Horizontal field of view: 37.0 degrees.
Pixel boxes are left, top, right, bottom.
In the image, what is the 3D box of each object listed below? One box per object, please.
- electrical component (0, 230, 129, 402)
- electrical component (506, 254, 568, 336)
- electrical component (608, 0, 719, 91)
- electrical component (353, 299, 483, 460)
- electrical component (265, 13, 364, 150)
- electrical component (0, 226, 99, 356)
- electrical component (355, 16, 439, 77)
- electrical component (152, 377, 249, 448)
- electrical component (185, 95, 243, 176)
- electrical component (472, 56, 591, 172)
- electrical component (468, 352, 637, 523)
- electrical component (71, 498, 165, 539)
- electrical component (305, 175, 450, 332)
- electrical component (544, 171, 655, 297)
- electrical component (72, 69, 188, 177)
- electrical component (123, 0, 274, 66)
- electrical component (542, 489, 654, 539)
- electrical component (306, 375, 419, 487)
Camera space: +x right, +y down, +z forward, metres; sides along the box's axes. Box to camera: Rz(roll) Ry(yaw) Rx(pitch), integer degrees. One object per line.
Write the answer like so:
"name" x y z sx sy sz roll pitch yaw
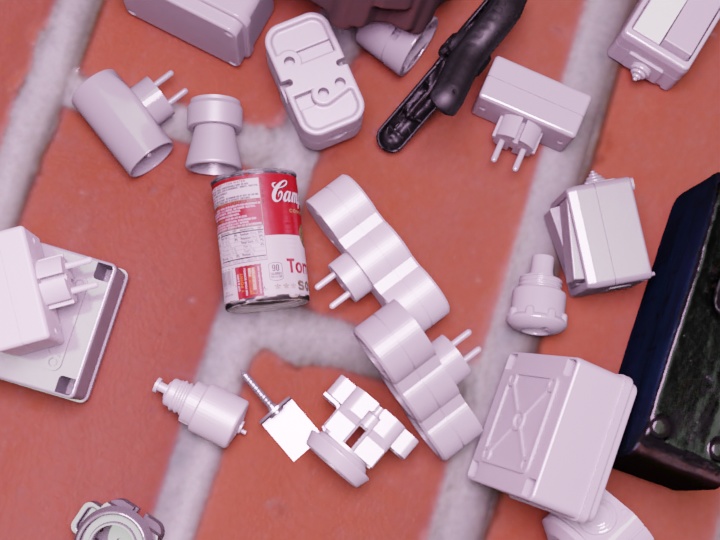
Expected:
"electrical component" -0.248 0.035 0.825 0.109 0.056 0.108 16 81 0
"electrical component" 0.142 0.019 0.851 0.048 0.048 0.062 9 74 -1
"electrical component" 0.251 -0.197 0.879 0.062 0.061 0.096 32 82 3
"electrical component" 0.058 0.074 0.808 0.074 0.052 0.138 -37 122 -7
"electrical component" -0.036 -0.148 0.860 0.054 0.059 0.095 -23 83 -6
"electrical component" -0.228 0.011 0.776 0.076 0.047 0.083 -15 82 -5
"electrical component" 0.029 -0.193 0.873 0.047 0.055 0.055 35 82 7
"electrical component" -0.122 0.105 0.828 0.078 0.040 0.040 26 81 2
"electrical component" -0.116 -0.107 0.858 0.045 0.045 0.055 1 81 -2
"electrical component" 0.130 -0.117 0.869 0.083 0.047 0.075 24 81 1
"electrical component" 0.140 0.121 0.799 0.056 0.109 0.108 24 81 -17
"electrical component" -0.181 0.204 0.802 0.078 0.057 0.058 33 81 3
"electrical component" 0.000 0.000 0.843 0.074 0.052 0.138 -37 85 -7
"electrical component" 0.185 -0.030 0.851 0.061 0.061 0.096 -10 82 -4
"electrical component" -0.175 -0.128 0.860 0.079 0.043 0.077 -38 85 -7
"electrical component" -0.131 -0.221 0.859 0.113 0.078 0.057 27 78 2
"electrical component" 0.180 0.204 0.807 0.051 0.080 0.080 -40 85 -13
"electrical component" -0.004 0.127 0.821 0.078 0.058 0.057 41 79 4
